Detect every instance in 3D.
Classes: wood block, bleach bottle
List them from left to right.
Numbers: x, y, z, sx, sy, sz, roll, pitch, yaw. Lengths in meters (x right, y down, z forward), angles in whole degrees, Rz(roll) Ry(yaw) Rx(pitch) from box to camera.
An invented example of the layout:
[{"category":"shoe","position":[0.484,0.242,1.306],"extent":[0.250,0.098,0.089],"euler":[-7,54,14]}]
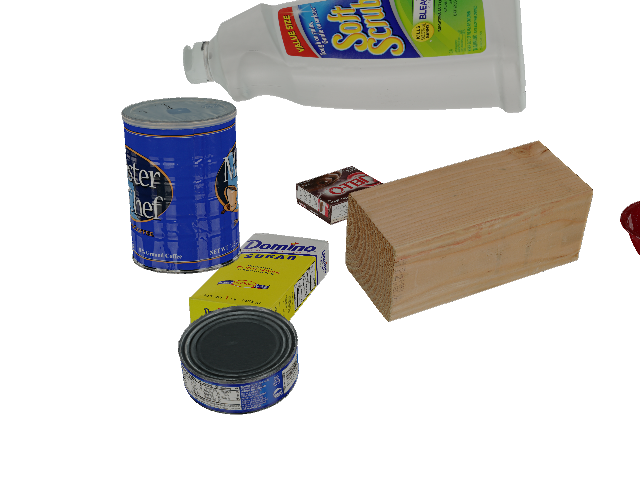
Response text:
[{"category":"bleach bottle","position":[0.022,-0.136,0.788],"extent":[0.251,0.102,0.068],"euler":[-4,-29,11]},{"category":"wood block","position":[0.135,-0.011,0.990],"extent":[0.205,0.090,0.091],"euler":[-16,42,-20]}]

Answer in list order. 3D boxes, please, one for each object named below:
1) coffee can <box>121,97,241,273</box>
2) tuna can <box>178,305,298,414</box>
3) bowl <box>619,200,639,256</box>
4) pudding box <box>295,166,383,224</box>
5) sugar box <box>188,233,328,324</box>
[{"category":"coffee can","position":[-0.126,-0.052,0.981],"extent":[0.103,0.140,0.103],"euler":[0,19,0]},{"category":"tuna can","position":[-0.058,0.086,0.771],"extent":[0.086,0.034,0.086],"euler":[-2,34,1]},{"category":"bowl","position":[0.399,0.003,1.128],"extent":[0.162,0.055,0.162],"euler":[-3,23,1]},{"category":"pudding box","position":[0.033,-0.070,1.621],"extent":[0.113,0.039,0.090],"euler":[-22,35,-30]},{"category":"sugar box","position":[-0.061,0.046,1.137],"extent":[0.093,0.048,0.176],"euler":[7,27,17]}]
